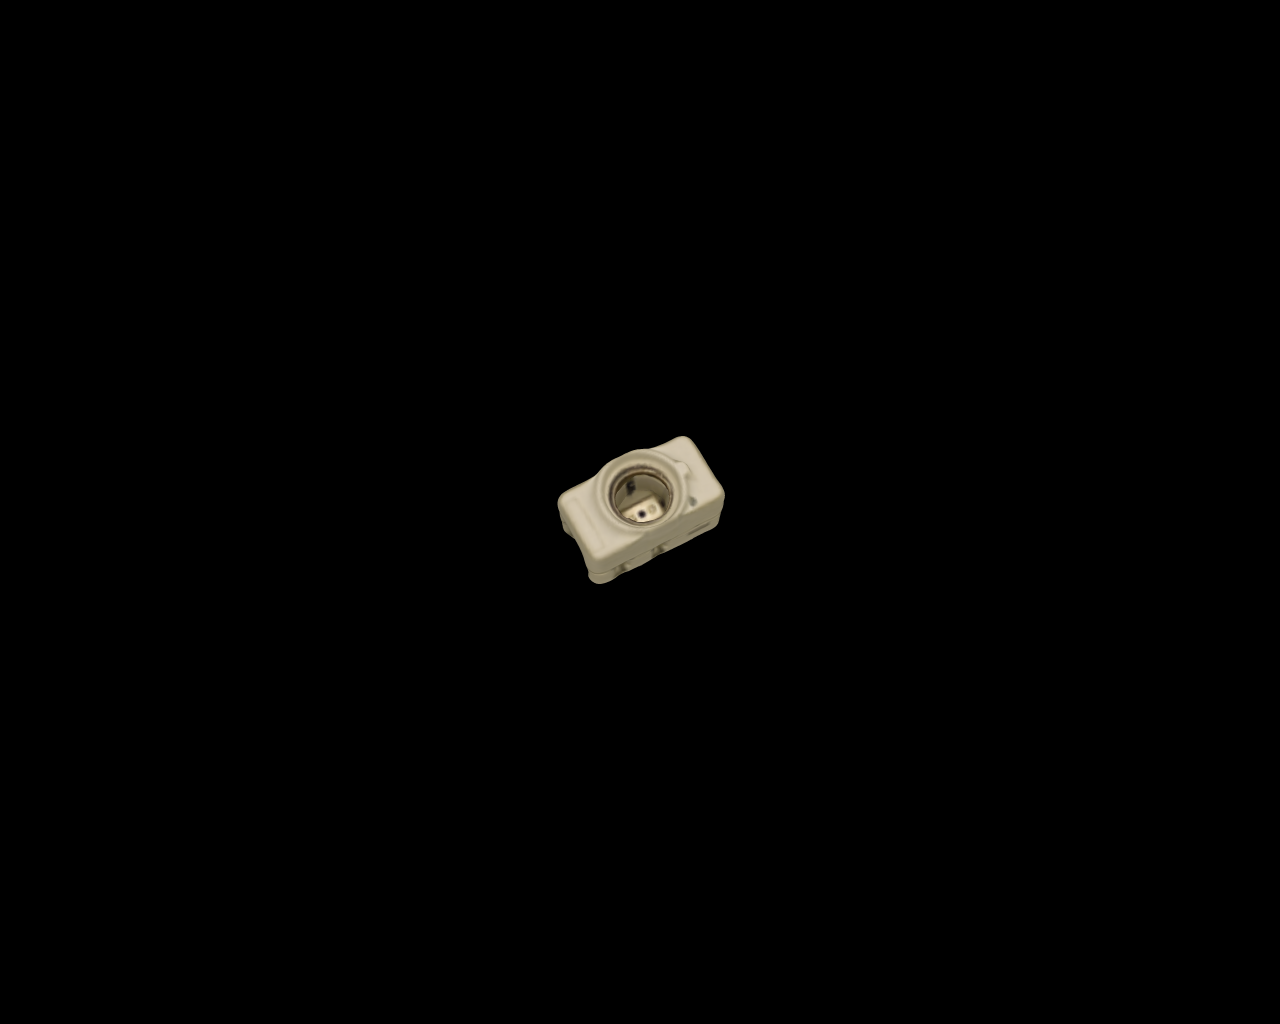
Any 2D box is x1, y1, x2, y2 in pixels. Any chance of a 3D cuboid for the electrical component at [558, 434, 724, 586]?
[{"bbox_3d":[0.001,-0.003,0.650,0.089,0.050,0.055,-26,-20,-11],"label":"electrical component"}]
